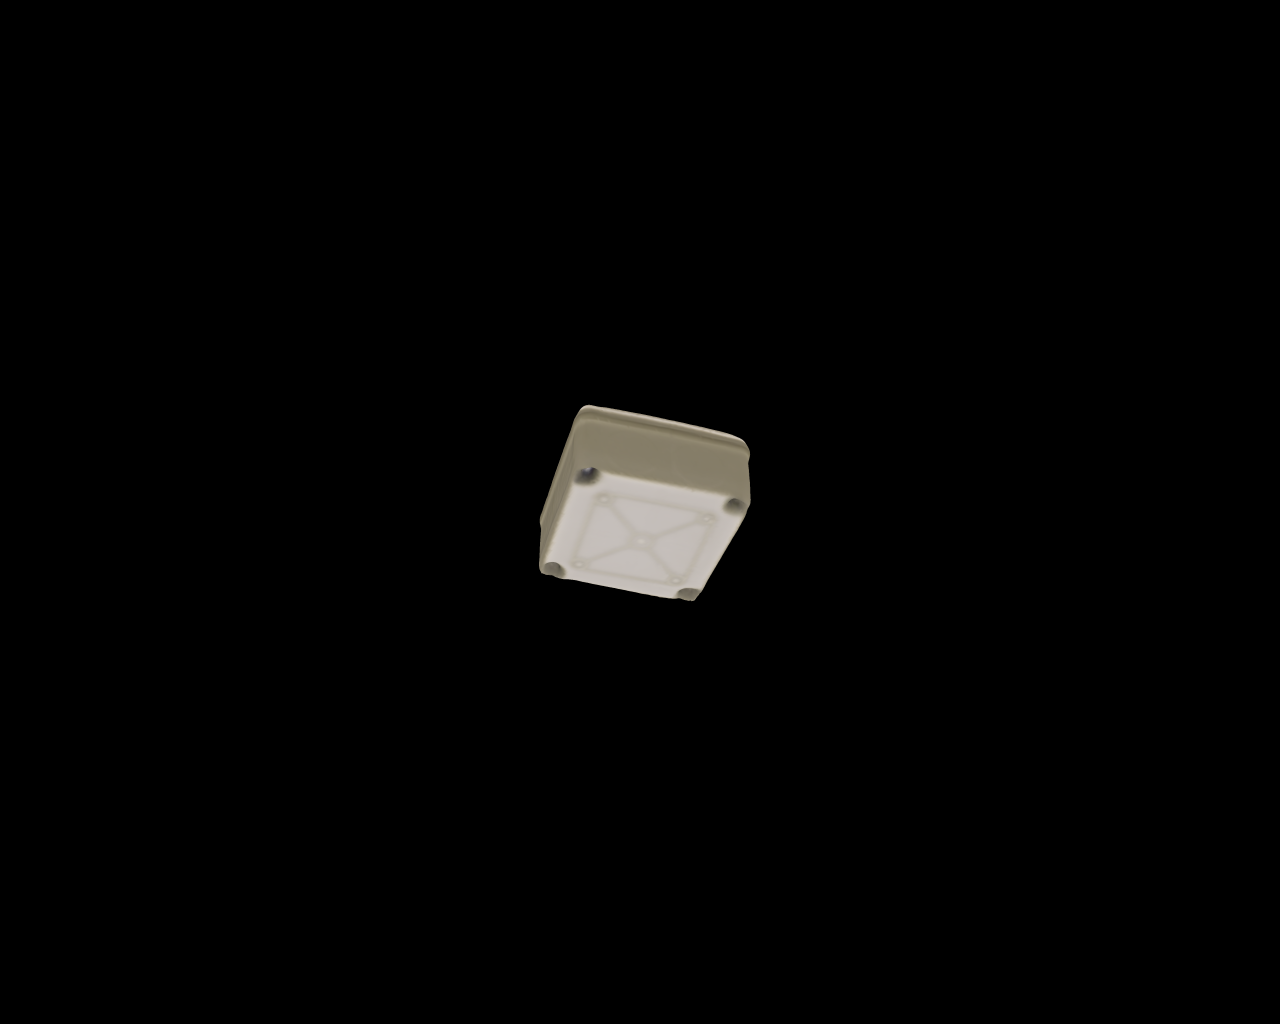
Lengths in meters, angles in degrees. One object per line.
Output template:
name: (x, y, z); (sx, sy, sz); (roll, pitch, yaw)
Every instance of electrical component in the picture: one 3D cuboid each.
electrical component: (0.001, -0.003, 0.650); (0.109, 0.056, 0.108); (11, -43, -12)
